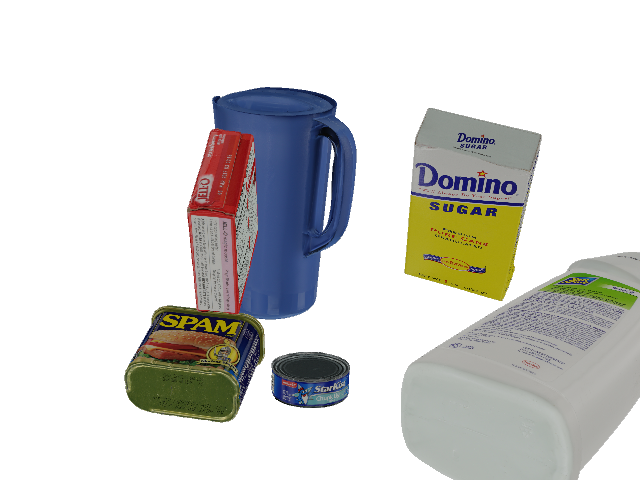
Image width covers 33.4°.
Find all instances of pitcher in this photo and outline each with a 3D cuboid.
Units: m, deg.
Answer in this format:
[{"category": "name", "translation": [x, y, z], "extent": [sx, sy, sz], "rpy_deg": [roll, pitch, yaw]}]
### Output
[{"category": "pitcher", "translation": [-0.045, -0.039, 1.165], "extent": [0.145, 0.243, 0.149], "rpy_deg": [-1, 20, -8]}]

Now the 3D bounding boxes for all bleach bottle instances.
[{"category": "bleach bottle", "translation": [0.155, 0.060, 0.616], "extent": [0.103, 0.068, 0.250], "rpy_deg": [16, 27, 36]}]

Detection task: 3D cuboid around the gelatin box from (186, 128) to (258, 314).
[{"category": "gelatin box", "translation": [-0.059, -0.011, 0.649], "extent": [0.030, 0.089, 0.073], "rpy_deg": [5, 45, 4]}]

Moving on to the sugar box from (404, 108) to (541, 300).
[{"category": "sugar box", "translation": [0.121, -0.025, 0.876], "extent": [0.093, 0.048, 0.176], "rpy_deg": [15, -33, 13]}]

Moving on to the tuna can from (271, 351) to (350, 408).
[{"category": "tuna can", "translation": [-0.011, 0.151, 1.158], "extent": [0.086, 0.034, 0.086], "rpy_deg": [1, 14, 0]}]

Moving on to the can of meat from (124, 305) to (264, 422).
[{"category": "can of meat", "translation": [-0.106, 0.104, 0.900], "extent": [0.102, 0.057, 0.084], "rpy_deg": [6, 30, 9]}]
